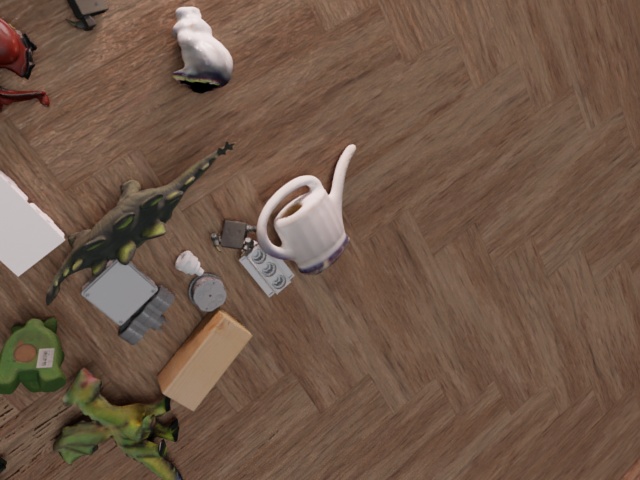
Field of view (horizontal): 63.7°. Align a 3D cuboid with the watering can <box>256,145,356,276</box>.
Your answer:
[{"bbox_3d":[0.004,-0.062,1.227,0.352,0.104,0.221,-40,117,-26],"label":"watering can"}]

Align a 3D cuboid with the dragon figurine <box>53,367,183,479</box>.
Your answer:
[{"bbox_3d":[-0.445,0.436,1.122,0.243,0.125,0.401,-3,120,-4],"label":"dragon figurine"}]

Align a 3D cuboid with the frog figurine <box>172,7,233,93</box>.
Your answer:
[{"bbox_3d":[-0.237,-0.392,1.050,0.137,0.123,0.159,3,91,-58],"label":"frog figurine"}]
